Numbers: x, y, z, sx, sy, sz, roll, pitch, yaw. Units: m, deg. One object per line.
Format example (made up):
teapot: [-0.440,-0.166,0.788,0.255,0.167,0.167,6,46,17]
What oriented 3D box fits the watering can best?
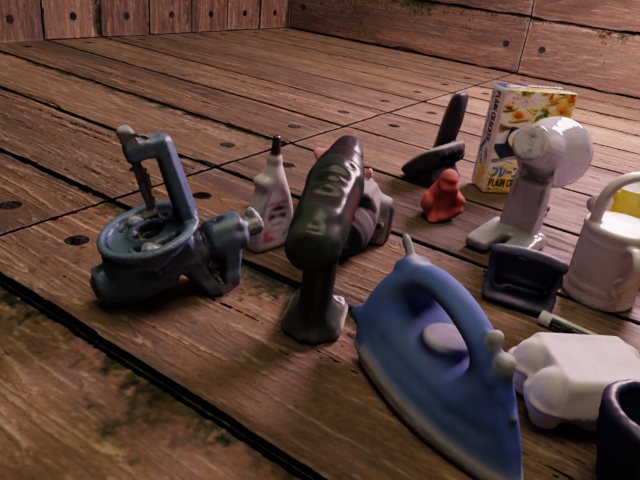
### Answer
watering can: [0.418,-0.008,0.813,0.101,0.194,0.172,-2,28,-18]

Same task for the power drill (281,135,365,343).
power drill: [0.006,0.002,0.674,0.075,0.208,0.230,10,27,6]

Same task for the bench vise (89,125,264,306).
bench vise: [-0.175,-0.036,0.693,0.121,0.220,0.208,28,33,36]

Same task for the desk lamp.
desk lamp: [0.351,-0.093,0.943,0.117,0.213,0.204,25,32,32]

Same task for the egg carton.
egg carton: [0.279,0.151,0.602,0.150,0.069,0.107,4,27,-7]

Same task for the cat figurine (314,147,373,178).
cat figurine: [0.045,-0.121,1.031,0.067,0.118,0.127,-19,36,-41]

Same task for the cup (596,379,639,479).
cup: [0.277,0.191,0.494,0.091,0.095,0.118,20,29,24]

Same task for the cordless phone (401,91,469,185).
cordless phone: [0.249,-0.216,1.195,0.093,0.185,0.148,24,31,31]

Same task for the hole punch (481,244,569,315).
hole punch: [0.286,0.038,0.804,0.108,0.091,0.101,16,28,18]

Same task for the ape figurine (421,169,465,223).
ape figurine: [0.223,-0.083,1.027,0.077,0.092,0.076,11,27,9]

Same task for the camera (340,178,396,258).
camera: [0.037,-0.039,0.884,0.143,0.101,0.137,13,27,12]

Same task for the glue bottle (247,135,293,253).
glue bottle: [-0.070,-0.069,0.837,0.037,0.173,0.078,26,32,33]

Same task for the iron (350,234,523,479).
iron: [0.131,0.106,0.573,0.119,0.141,0.257,-6,29,-24]
